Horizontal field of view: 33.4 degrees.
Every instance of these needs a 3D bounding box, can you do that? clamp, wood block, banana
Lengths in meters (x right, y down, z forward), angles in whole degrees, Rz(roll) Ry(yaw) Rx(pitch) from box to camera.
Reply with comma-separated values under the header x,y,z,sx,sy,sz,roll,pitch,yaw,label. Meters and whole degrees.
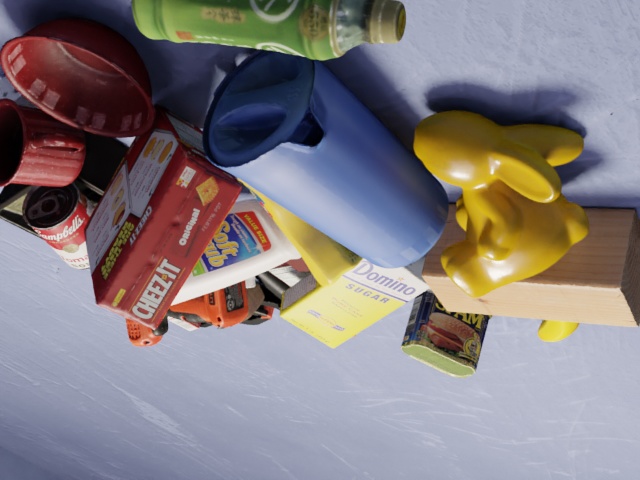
x,y,z,sx,sy,sz,roll,pitch,yaw,label
-0.042,0.074,1.445,0.210,0.036,0.165,22,156,1,clamp
0.222,0.025,1.096,0.206,0.090,0.090,3,152,30,wood block
-0.139,0.104,1.576,0.172,0.039,0.120,6,162,22,clamp
0.270,0.074,1.232,0.070,0.037,0.197,21,159,32,banana

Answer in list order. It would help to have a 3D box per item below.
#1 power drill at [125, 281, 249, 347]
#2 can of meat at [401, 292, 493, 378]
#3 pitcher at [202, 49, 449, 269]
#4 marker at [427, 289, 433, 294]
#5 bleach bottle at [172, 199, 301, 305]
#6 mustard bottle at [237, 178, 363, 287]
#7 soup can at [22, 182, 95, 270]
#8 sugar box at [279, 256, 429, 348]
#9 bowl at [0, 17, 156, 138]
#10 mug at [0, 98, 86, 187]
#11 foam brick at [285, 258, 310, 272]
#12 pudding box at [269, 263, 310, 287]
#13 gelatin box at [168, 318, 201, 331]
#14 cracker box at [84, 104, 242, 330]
x,y,z,sx,sy,sz,roll,pitch,yaw,label
-0.183,0.044,1.354,0.188,0.184,0.057,-4,-172,36,power drill
0.157,0.115,1.335,0.102,0.084,0.058,26,155,-15,can of meat
0.010,-0.074,1.015,0.145,0.149,0.242,-23,139,31,pitcher
0.107,0.045,1.302,0.121,0.020,0.020,20,155,-3,marker
-0.097,-0.005,1.228,0.251,0.102,0.068,-21,165,23,bleach bottle
-0.032,-0.042,1.115,0.191,0.058,0.096,52,-171,-3,mustard bottle
-0.286,-0.018,1.219,0.069,0.068,0.102,9,154,20,soup can
0.042,0.060,1.281,0.093,0.048,0.177,32,134,-25,sugar box
-0.229,-0.168,1.052,0.162,0.055,0.162,15,155,7,bowl
-0.297,-0.101,1.133,0.117,0.093,0.081,-6,174,42,mug
-0.008,0.002,1.252,0.078,0.053,0.051,-8,144,44,foam brick
0.002,0.044,1.352,0.090,0.039,0.113,-10,141,44,pudding box
-0.196,0.073,1.467,0.089,0.073,0.030,31,152,-27,gelatin box
-0.162,-0.029,1.058,0.072,0.164,0.214,28,-170,-24,cracker box
